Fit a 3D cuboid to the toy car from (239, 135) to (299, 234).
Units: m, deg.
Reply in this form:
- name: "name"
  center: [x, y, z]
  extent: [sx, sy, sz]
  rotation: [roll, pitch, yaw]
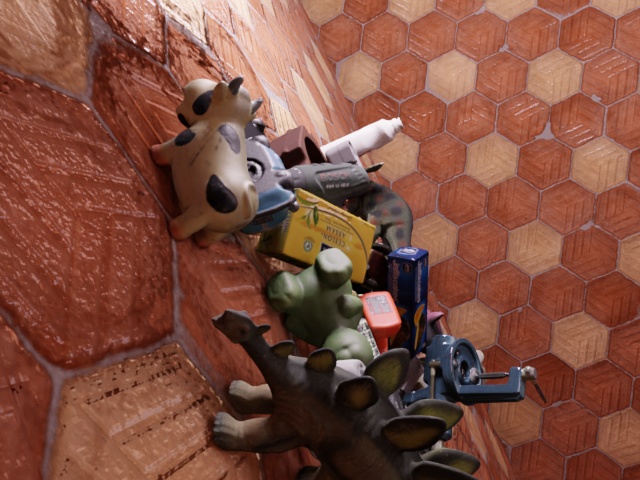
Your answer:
- name: "toy car"
  center: [-0.093, -0.061, 0.717]
  extent: [0.102, 0.109, 0.162]
  rotation: [83, -16, -46]

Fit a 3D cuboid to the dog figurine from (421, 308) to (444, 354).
- name: "dog figurine"
  center: [0.198, 0.164, 1.200]
  extent: [0.191, 0.108, 0.219]
  rotation: [62, -8, 4]

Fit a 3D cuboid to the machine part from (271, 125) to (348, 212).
- name: "machine part"
  center: [-0.024, -0.106, 1.048]
  extent: [0.201, 0.087, 0.201]
  rotation: [60, 15, -25]

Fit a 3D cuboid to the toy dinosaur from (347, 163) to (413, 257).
- name: "toy dinosaur"
  center: [0.135, -0.060, 1.229]
  extent: [0.405, 0.192, 0.131]
  rotation: [46, 13, 29]

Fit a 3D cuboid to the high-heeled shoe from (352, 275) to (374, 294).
- name: "high-heeled shoe"
  center: [0.056, 0.045, 1.114]
  extent: [0.248, 0.086, 0.145]
  rotation: [54, 9, -37]

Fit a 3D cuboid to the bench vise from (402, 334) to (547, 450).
- name: "bench vise"
  center: [0.260, 0.265, 0.949]
  extent: [0.128, 0.241, 0.224]
  rotation: [50, 45, -27]

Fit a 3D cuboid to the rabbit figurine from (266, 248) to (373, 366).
- name: "rabbit figurine"
  center: [0.012, 0.127, 0.728]
  extent: [0.158, 0.121, 0.170]
  rotation: [79, -13, -48]

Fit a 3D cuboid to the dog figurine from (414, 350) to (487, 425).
- name: "dog figurine"
  center: [0.257, 0.277, 1.157]
  extent: [0.121, 0.172, 0.191]
  rotation: [49, 0, -21]

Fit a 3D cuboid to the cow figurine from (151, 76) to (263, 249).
- name: "cow figurine"
  center: [-0.118, -0.100, 0.608]
  extent: [0.085, 0.127, 0.195]
  rotation: [41, 29, -65]

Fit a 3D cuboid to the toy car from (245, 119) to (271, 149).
- name: "toy car"
  center: [-0.128, -0.163, 0.828]
  extent: [0.201, 0.056, 0.073]
  rotation: [19, 53, -69]

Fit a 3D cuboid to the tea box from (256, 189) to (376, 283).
- name: "tea box"
  center: [-0.002, -0.002, 0.804]
  extent: [0.169, 0.068, 0.098]
  rotation: [22, 76, -41]

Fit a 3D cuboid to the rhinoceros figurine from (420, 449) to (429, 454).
- name: "rhinoceros figurine"
  center: [0.182, 0.398, 0.904]
  extent: [0.190, 0.112, 0.073]
  rotation: [45, 40, -23]

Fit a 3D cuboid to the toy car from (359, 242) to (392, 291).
- name: "toy car"
  center: [0.127, 0.075, 1.041]
  extent: [0.202, 0.053, 0.089]
  rotation: [41, 69, -51]

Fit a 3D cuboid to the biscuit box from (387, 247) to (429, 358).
- name: "biscuit box"
  center: [0.163, 0.115, 1.005]
  extent: [0.063, 0.059, 0.202]
  rotation: [-23, 116, -48]

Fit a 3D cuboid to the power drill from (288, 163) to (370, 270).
- name: "power drill"
  center: [-0.004, -0.026, 0.903]
  extent: [0.232, 0.086, 0.207]
  rotation: [-22, 97, -35]

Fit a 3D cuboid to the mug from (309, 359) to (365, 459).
- name: "mug"
  center: [0.010, 0.189, 0.616]
  extent: [0.080, 0.107, 0.109]
  rotation: [32, 34, -63]

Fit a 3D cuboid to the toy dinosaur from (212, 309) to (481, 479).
- name: "toy dinosaur"
  center: [0.054, 0.228, 0.525]
  extent: [0.470, 0.199, 0.105]
  rotation: [56, 19, -24]
